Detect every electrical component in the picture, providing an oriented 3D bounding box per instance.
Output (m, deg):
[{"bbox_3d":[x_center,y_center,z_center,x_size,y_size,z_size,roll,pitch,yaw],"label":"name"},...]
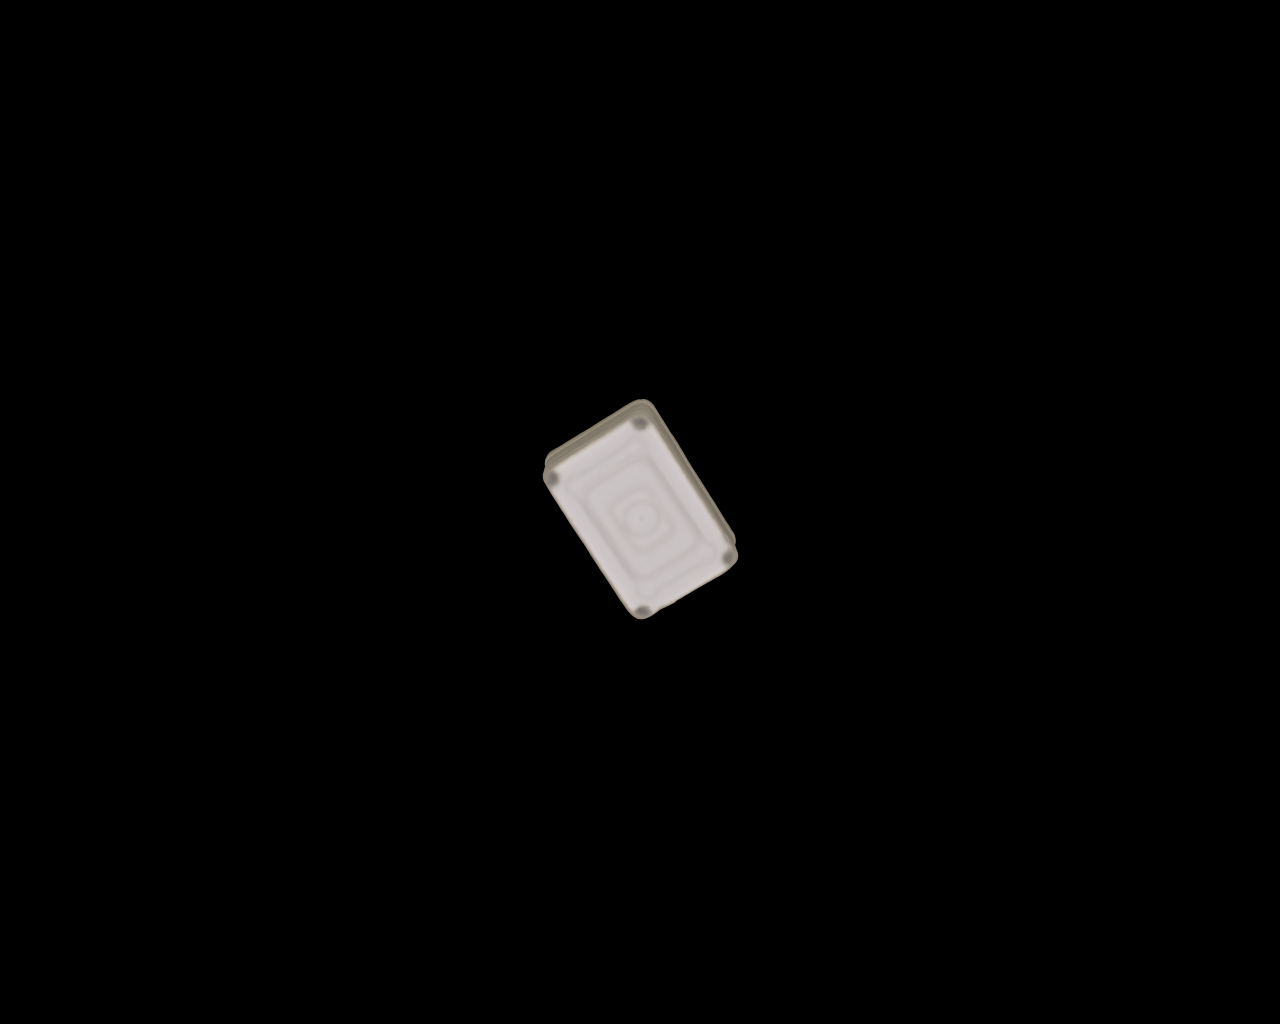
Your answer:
[{"bbox_3d":[0.001,-0.003,0.650,0.078,0.113,0.057,-31,11,7],"label":"electrical component"}]
